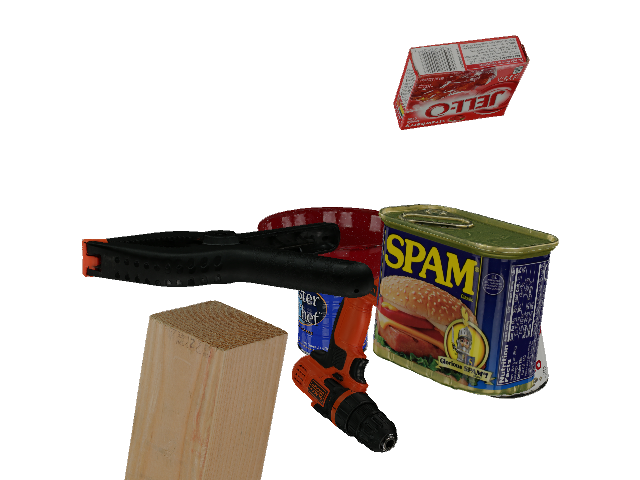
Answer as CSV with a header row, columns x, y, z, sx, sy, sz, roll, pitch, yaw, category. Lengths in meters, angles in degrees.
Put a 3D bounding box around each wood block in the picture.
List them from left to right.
x,y,z,sx,sy,sz,roll,pitch,yaw,category
-0.106,0.168,0.944,0.090,0.206,0.090,21,18,32,wood block

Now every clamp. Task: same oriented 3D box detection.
x,y,z,sx,sy,sz,roll,pitch,yaw,category
-0.067,0.014,0.782,0.209,0.036,0.165,-1,11,-14,clamp

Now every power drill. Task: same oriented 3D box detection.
x,y,z,sx,sy,sz,roll,pitch,yaw,category
0.051,0.131,1.245,0.057,0.188,0.185,13,14,-41,power drill

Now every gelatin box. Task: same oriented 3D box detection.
x,y,z,sx,sy,sz,roll,pitch,yaw,category
0.106,-0.120,0.816,0.089,0.030,0.073,-8,-25,-11,gelatin box

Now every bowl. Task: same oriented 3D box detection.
x,y,z,sx,sy,sz,roll,pitch,yaw,category
0.016,0.010,1.110,0.162,0.055,0.162,0,15,0,bowl

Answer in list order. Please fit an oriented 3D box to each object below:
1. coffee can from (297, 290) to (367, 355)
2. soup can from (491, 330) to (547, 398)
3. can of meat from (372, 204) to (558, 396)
x,y,z,sx,sy,sz,roll,pitch,yaw,category
0.018,0.085,1.521,0.103,0.140,0.103,0,20,0,coffee can
0.170,0.085,0.982,0.068,0.102,0.068,-11,18,3,soup can
0.076,0.031,0.591,0.057,0.084,0.102,-7,17,-39,can of meat
